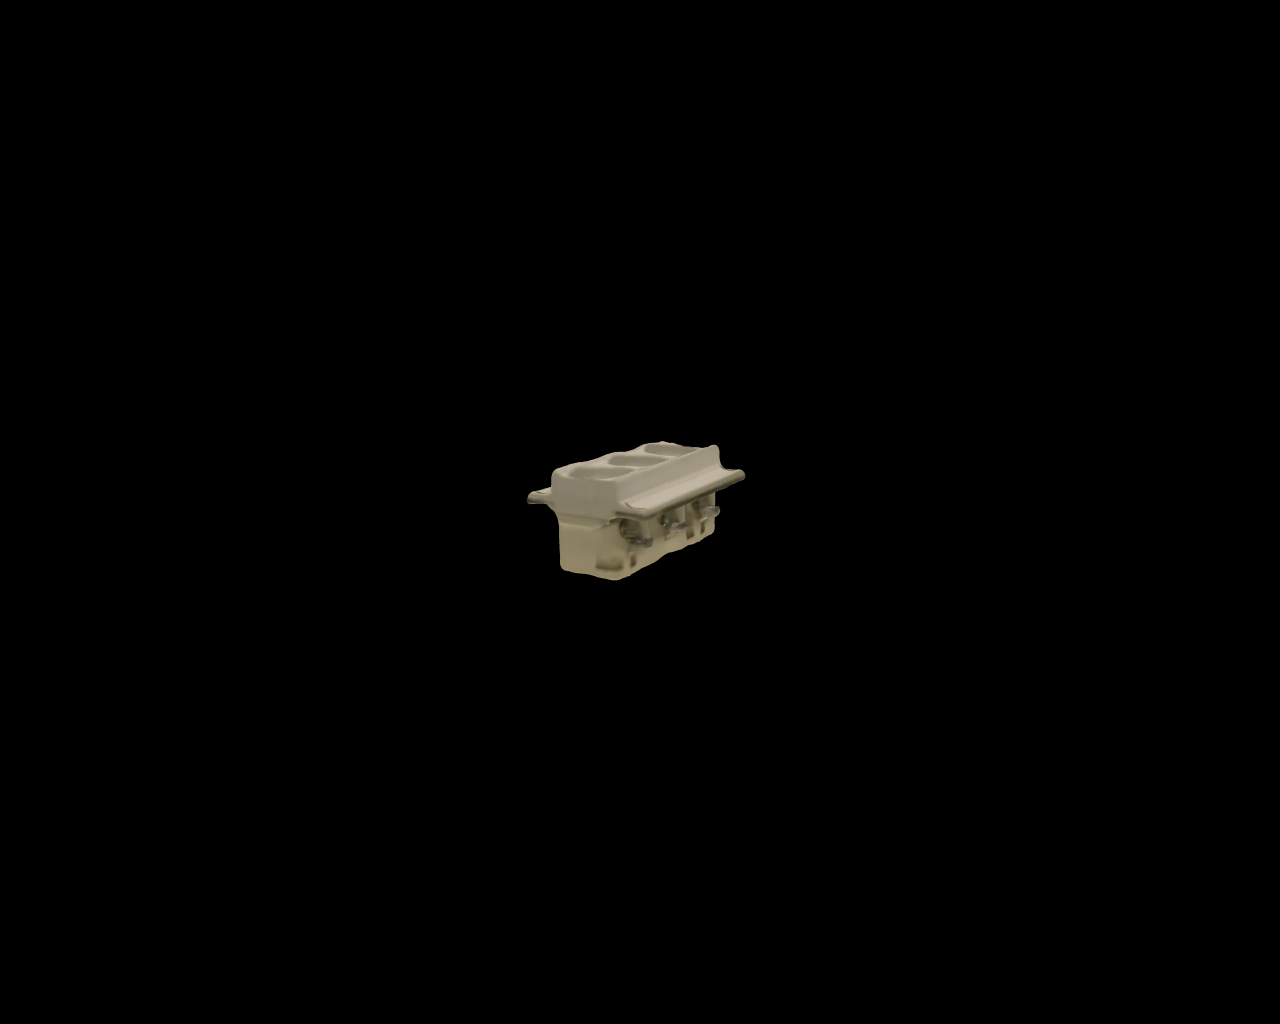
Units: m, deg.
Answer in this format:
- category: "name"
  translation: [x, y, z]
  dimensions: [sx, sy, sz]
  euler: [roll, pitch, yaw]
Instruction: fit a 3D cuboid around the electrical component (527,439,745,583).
- category: "electrical component"
  translation: [0.001, -0.003, 0.650]
  dimensions: [0.079, 0.063, 0.121]
  euler: [8, 16, 31]
